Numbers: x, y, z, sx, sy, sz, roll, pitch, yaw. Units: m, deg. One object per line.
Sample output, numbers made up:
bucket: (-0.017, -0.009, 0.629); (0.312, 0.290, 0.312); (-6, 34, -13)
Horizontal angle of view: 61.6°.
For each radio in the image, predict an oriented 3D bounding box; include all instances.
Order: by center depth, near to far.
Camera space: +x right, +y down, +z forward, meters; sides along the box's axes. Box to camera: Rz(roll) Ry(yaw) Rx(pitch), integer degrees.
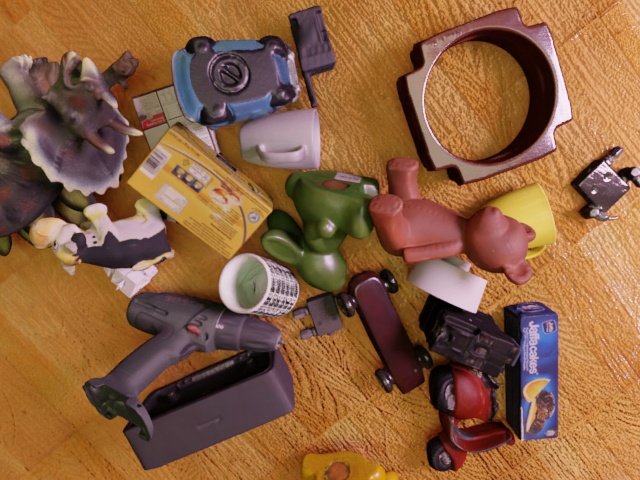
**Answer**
radio: (-0.152, 0.233, 0.780); (0.230, 0.131, 0.073); (-22, 100, 3)

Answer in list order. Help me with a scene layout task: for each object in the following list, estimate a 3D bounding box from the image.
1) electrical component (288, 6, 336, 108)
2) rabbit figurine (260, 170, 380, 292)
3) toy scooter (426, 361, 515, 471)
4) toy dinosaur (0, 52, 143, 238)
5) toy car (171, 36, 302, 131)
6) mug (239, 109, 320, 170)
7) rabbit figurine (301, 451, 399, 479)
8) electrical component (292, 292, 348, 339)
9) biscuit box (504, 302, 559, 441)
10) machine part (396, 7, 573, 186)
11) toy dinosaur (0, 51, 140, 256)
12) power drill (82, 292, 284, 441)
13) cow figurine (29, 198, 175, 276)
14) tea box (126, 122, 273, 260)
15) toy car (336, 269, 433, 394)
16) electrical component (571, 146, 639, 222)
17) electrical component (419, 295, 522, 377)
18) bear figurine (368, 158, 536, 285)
electrical component: (-0.006, -0.243, 0.722); (0.048, 0.075, 0.119); (-16, 97, 2)
rabbit figurine: (-0.002, -0.002, 0.750); (0.159, 0.121, 0.170); (8, 115, 0)
toy scooter: (0.235, 0.270, 0.824); (0.135, 0.075, 0.183); (-1, 104, -1)
toy dinosaur: (-0.378, -0.074, 0.627); (0.405, 0.131, 0.192); (-38, 98, 13)
toy car: (-0.112, -0.208, 0.711); (0.162, 0.103, 0.109); (-14, 97, -13)
mug: (-0.057, -0.129, 0.731); (0.107, 0.110, 0.080); (-1, 127, 9)
rabbit figurine: (0.055, 0.414, 0.844); (0.162, 0.122, 0.173); (-15, 115, -8)
electrical component: (0.008, 0.114, 0.816); (0.094, 0.021, 0.063); (-20, 101, 1)
biscuit box: (0.322, 0.198, 0.818); (0.059, 0.063, 0.202); (-5, 101, -1)
machine part: (0.218, -0.190, 0.731); (0.201, 0.087, 0.200); (-20, 100, 4)
toy dinosaur: (-0.410, -0.084, 0.732); (0.471, 0.105, 0.198); (-36, 103, 10)
power drill: (-0.192, 0.157, 0.720); (0.232, 0.207, 0.085); (17, 138, 21)
cow figurine: (-0.282, 0.006, 0.703); (0.167, 0.068, 0.098); (-12, 65, -30)
tea box: (-0.157, -0.066, 0.724); (0.169, 0.068, 0.098); (41, 102, -17)
toy car: (0.098, 0.137, 0.806); (0.089, 0.053, 0.202); (-30, 105, -12)
electrical component: (0.417, -0.075, 0.776); (0.102, 0.045, 0.078); (-40, 100, 6)
electrical component: (0.218, 0.138, 0.778); (0.134, 0.115, 0.058); (22, 104, -5)
bear figurine: (0.174, -0.020, 0.686); (0.196, 0.120, 0.131); (8, 138, 25)
